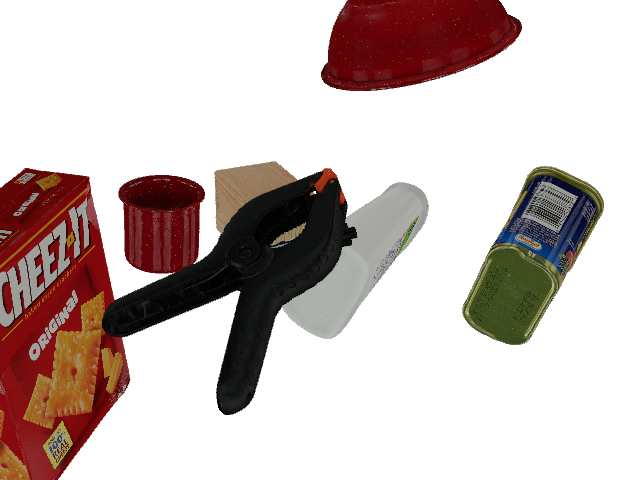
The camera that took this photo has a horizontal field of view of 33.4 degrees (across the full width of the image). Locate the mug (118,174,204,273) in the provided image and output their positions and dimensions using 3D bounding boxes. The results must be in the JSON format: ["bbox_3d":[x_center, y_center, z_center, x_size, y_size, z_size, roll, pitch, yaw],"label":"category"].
[{"bbox_3d":[-0.180,-0.022,1.177,0.093,0.081,0.117,-12,32,-29],"label":"mug"}]

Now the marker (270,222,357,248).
[{"bbox_3d":[-0.029,0.009,0.857,0.121,0.020,0.020,-16,-2,7],"label":"marker"}]

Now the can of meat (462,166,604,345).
[{"bbox_3d":[0.146,0.013,0.743,0.057,0.083,0.102,28,-37,11],"label":"can of meat"}]

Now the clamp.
[{"bbox_3d":[-0.038,0.027,0.644,0.120,0.171,0.039,39,-17,33],"label":"clamp"}]

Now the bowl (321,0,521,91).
[{"bbox_3d":[0.071,-0.172,0.832,0.162,0.055,0.162,-14,24,6],"label":"bowl"}]

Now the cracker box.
[{"bbox_3d":[-0.230,0.074,0.854,0.072,0.214,0.164,7,33,18],"label":"cracker box"}]

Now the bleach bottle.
[{"bbox_3d":[0.051,0.004,1.068,0.068,0.103,0.250,34,28,9],"label":"bleach bottle"}]

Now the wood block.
[{"bbox_3d":[-0.057,-0.021,1.346,0.090,0.090,0.206,-10,26,-22],"label":"wood block"}]
